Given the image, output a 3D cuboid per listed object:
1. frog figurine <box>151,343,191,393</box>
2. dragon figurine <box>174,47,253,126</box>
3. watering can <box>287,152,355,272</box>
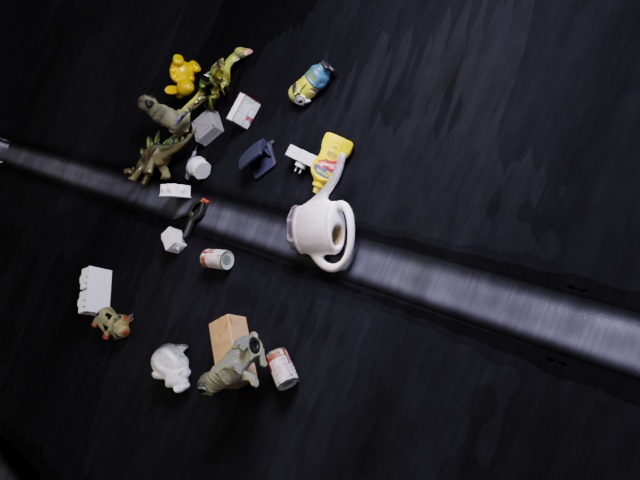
[{"bbox_3d":[-0.502,0.436,1.732,0.137,0.120,0.163,-22,50,7],"label":"frog figurine"},{"bbox_3d":[-0.434,-0.629,2.057,0.407,0.120,0.248,-35,30,13],"label":"dragon figurine"},{"bbox_3d":[0.005,-0.078,1.542,0.224,0.104,0.349,-4,86,34],"label":"watering can"}]
